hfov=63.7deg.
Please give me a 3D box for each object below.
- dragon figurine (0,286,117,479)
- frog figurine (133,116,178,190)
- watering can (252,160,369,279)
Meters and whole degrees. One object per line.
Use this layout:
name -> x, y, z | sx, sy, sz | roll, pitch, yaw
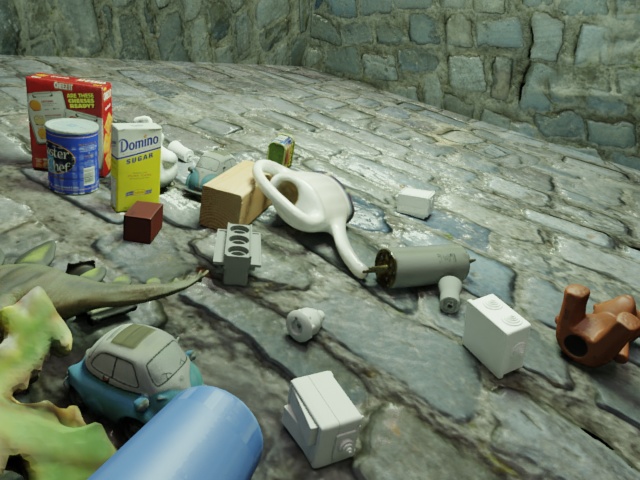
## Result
dragon figurine -> -0.278, 0.203, 0.423 | 0.242, 0.120, 0.419 | 13, 37, -34
frog figurine -> -0.390, -0.195, 1.167 | 0.137, 0.156, 0.125 | 13, 26, 6
watering can -> 0.003, -0.054, 1.082 | 0.351, 0.102, 0.226 | 44, 25, 18
